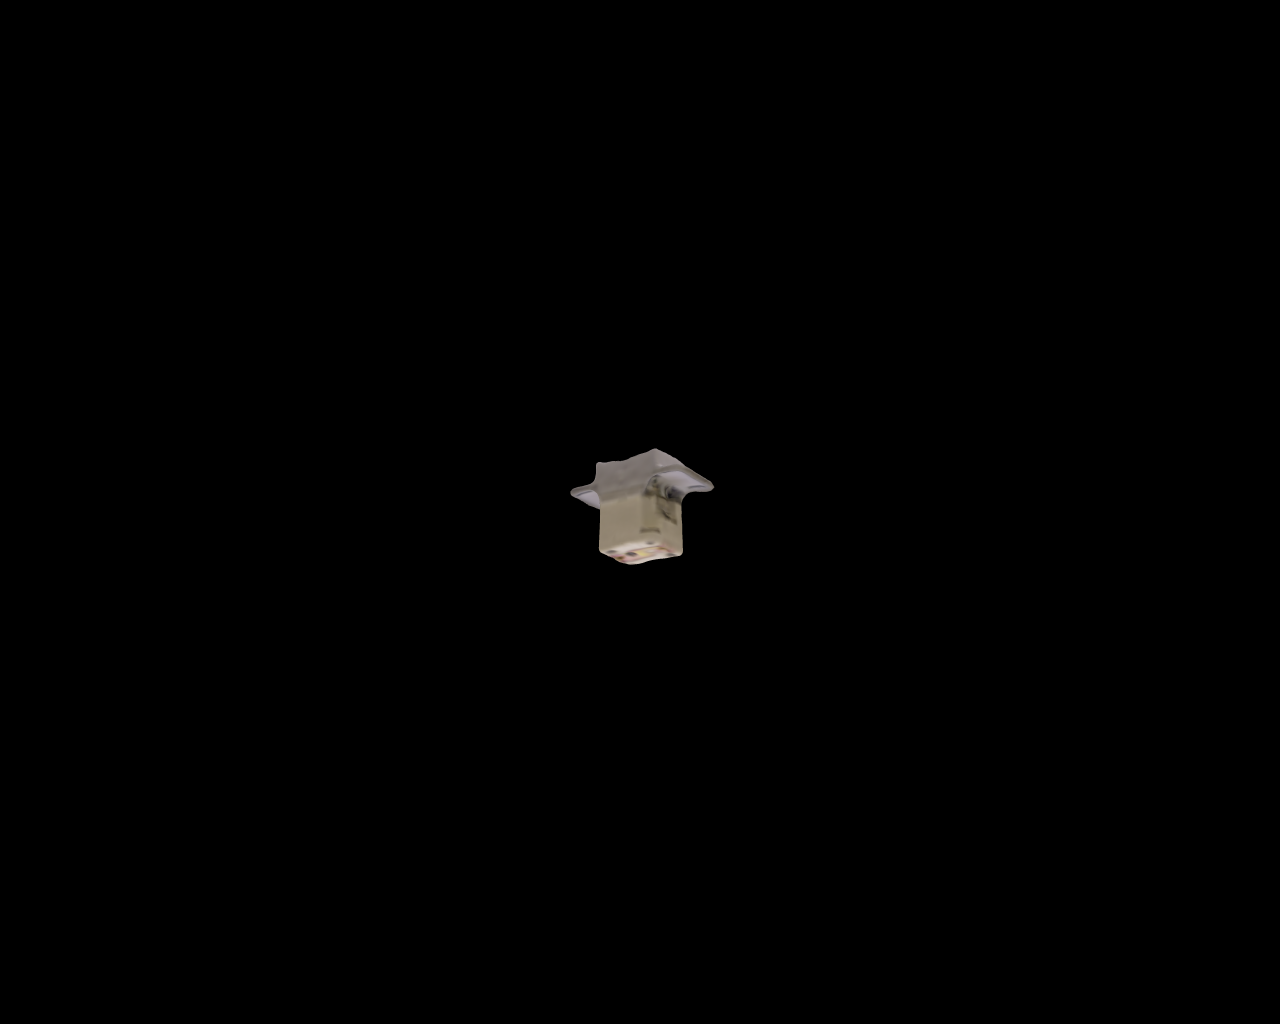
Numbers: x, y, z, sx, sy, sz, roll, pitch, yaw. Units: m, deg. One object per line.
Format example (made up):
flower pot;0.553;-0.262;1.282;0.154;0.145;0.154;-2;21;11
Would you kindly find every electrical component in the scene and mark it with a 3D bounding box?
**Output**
electrical component;0.001;-0.003;0.650;0.081;0.064;0.042;-12;-23;31
